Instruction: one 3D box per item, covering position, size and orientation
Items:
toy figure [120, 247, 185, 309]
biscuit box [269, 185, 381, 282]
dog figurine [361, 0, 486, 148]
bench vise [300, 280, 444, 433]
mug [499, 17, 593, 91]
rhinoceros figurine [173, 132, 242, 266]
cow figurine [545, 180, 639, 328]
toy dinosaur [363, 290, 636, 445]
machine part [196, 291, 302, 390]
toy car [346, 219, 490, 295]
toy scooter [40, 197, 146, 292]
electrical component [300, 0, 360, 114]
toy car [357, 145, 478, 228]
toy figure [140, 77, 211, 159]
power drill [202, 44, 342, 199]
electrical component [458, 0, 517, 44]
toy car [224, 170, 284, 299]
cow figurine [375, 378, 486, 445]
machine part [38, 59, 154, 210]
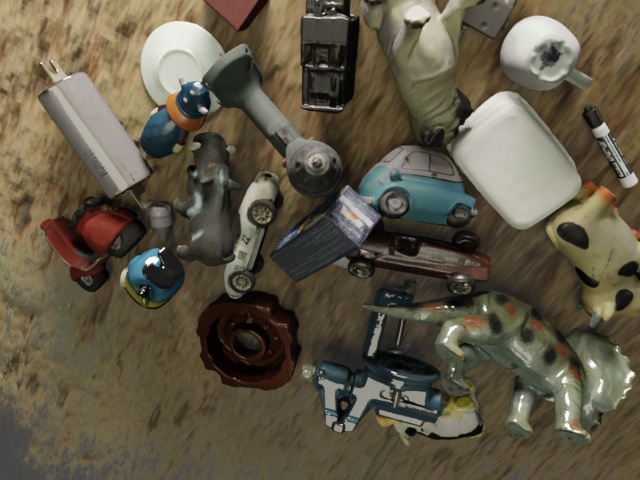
[{"bbox_3d":[-0.252,0.062,0.811,0.180,0.082,0.089,-16,96,59],"label":"toy figure"},{"bbox_3d":[-0.001,-0.002,0.728,0.063,0.059,0.203,42,151,-9],"label":"biscuit box"},{"bbox_3d":[0.113,-0.223,0.658,0.121,0.172,0.190,-16,142,-7],"label":"dog figurine"},{"bbox_3d":[0.089,0.173,0.819,0.224,0.129,0.240,14,94,18],"label":"bench vise"},{"bbox_3d":[0.264,-0.204,0.619,0.109,0.107,0.080,37,117,-4],"label":"mug"},{"bbox_3d":[-0.158,-0.056,0.755,0.073,0.112,0.190,2,78,-28],"label":"rhinoceros figurine"},{"bbox_3d":[0.373,0.030,0.714,0.127,0.085,0.195,-41,103,17],"label":"cow figurine"},{"bbox_3d":[0.268,0.146,0.745,0.405,0.192,0.131,39,143,-2],"label":"toy dinosaur"},{"bbox_3d":[-0.116,0.164,0.884,0.179,0.056,0.179,4,113,10],"label":"machine part"},{"bbox_3d":[0.132,0.018,0.743,0.202,0.089,0.053,10,144,14],"label":"toy car"},{"bbox_3d":[-0.368,-0.007,0.848,0.135,0.075,0.184,44,119,-8],"label":"toy scooter"},{"bbox_3d":[0.013,-0.229,0.652,0.058,0.115,0.134,6,116,6],"label":"electrical component"},{"bbox_3d":[0.128,-0.073,0.709,0.162,0.109,0.102,6,95,-4],"label":"toy car"},{"bbox_3d":[-0.194,-0.168,0.735,0.064,0.058,0.154,39,133,-24],"label":"toy figure"},{"bbox_3d":[-0.048,-0.138,0.661,0.207,0.232,0.086,44,91,6],"label":"power drill"},{"bbox_3d":[0.199,-0.273,0.647,0.063,0.021,0.094,29,115,-3],"label":"electrical component"},{"bbox_3d":[-0.101,-0.004,0.796,0.056,0.073,0.201,19,116,-2],"label":"toy car"},{"bbox_3d":[0.179,0.290,0.879,0.167,0.068,0.098,-14,116,17],"label":"cow figurine"},{"bbox_3d":[-0.320,-0.147,0.773,0.079,0.079,0.243,-25,106,20],"label":"machine part"}]
